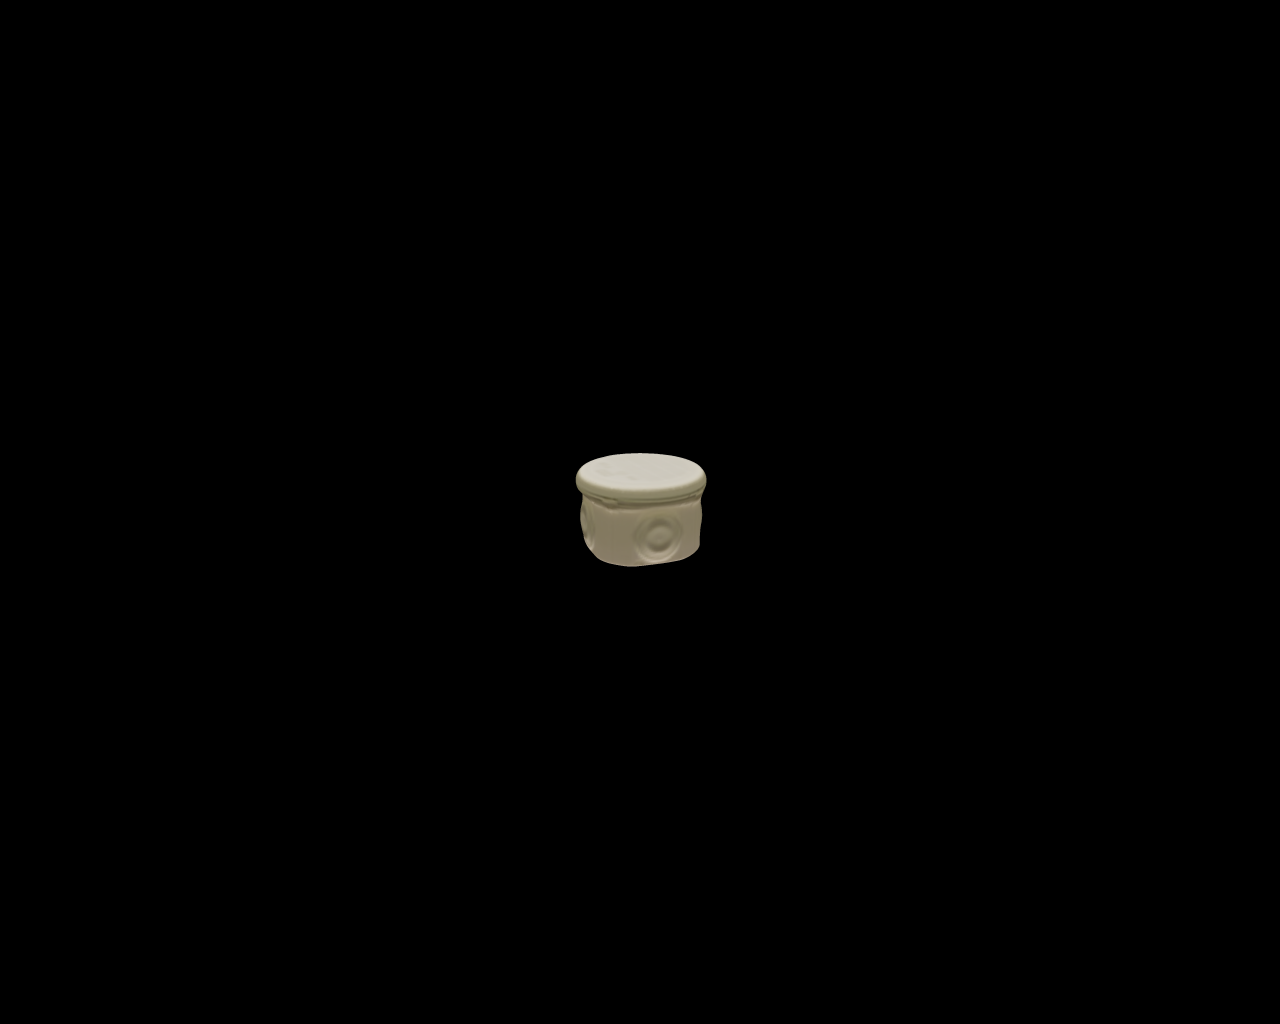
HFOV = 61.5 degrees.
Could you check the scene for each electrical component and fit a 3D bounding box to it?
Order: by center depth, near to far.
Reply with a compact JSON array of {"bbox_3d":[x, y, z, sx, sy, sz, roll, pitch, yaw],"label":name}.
[{"bbox_3d":[0.001,-0.003,0.650,0.080,0.051,0.080,0,19,0],"label":"electrical component"}]
